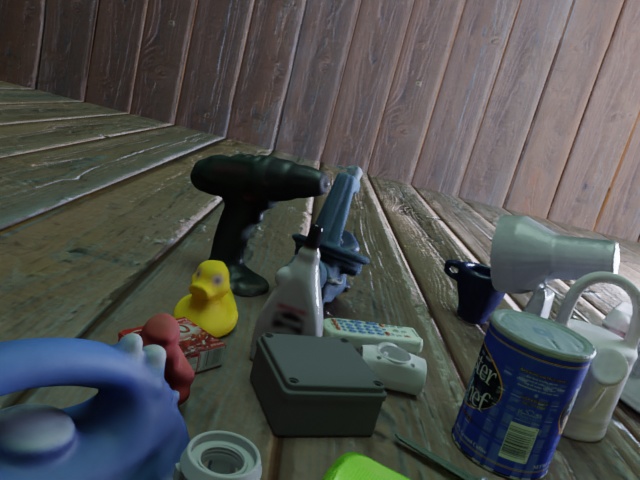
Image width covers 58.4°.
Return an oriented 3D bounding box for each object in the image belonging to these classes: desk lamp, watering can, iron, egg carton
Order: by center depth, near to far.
[{"bbox_3d":[-0.172,0.117,0.354,0.118,0.141,0.259,25,17,35],"label":"iron"},{"bbox_3d":[0.323,0.134,0.681,0.101,0.194,0.172,12,14,-9],"label":"watering can"},{"bbox_3d":[0.340,0.083,0.855,0.202,0.213,0.118,23,16,31],"label":"desk lamp"},{"bbox_3d":[0.588,0.169,1.070,0.107,0.069,0.151,23,17,31],"label":"egg carton"}]

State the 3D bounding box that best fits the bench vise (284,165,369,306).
[{"bbox_3d":[0.019,0.006,0.815,0.121,0.220,0.207,14,14,-2],"label":"bench vise"}]

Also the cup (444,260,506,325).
[{"bbox_3d":[0.259,0.091,0.987,0.117,0.095,0.092,22,16,27],"label":"cup"}]

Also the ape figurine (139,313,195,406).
[{"bbox_3d":[-0.149,0.109,0.510,0.078,0.092,0.076,12,14,-10],"label":"ape figurine"}]

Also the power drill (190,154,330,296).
[{"bbox_3d":[-0.103,-0.030,0.854,0.228,0.208,0.076,21,16,26],"label":"power drill"}]

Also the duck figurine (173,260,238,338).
[{"bbox_3d":[-0.134,0.065,0.706,0.077,0.086,0.105,17,14,11],"label":"duck figurine"}]

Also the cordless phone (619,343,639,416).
[{"bbox_3d":[0.476,0.155,0.771,0.094,0.185,0.147,9,15,-22],"label":"cordless phone"}]

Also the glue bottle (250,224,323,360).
[{"bbox_3d":[-0.025,0.064,0.644,0.078,0.173,0.037,15,14,4],"label":"glue bottle"}]

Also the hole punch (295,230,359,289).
[{"bbox_3d":[0.007,0.027,0.987,0.101,0.091,0.108,10,15,-17],"label":"hole punch"}]
